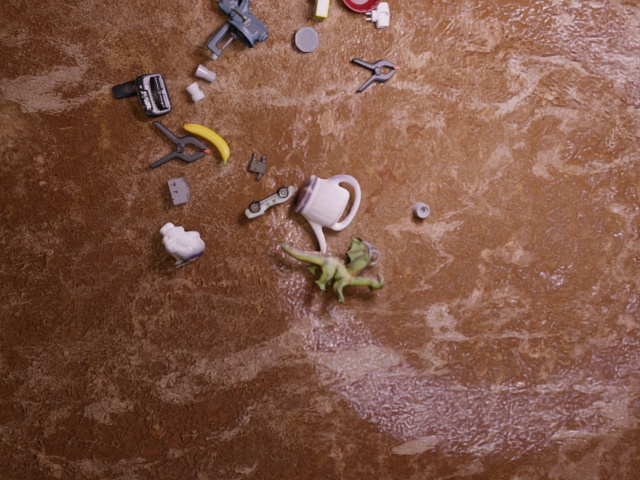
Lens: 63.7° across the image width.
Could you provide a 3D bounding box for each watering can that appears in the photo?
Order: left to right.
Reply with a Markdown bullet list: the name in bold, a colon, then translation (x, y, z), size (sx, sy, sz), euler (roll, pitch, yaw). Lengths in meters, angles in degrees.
- **watering can**: translation (0.006, -0.095, 1.893), size (0.223, 0.105, 0.344), euler (25, 106, -12)

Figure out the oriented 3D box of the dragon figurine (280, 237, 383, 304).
- **dragon figurine**: translation (0.073, 0.077, 1.891), size (0.407, 0.124, 0.240), euler (42, 107, -17)

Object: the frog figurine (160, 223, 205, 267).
- **frog figurine**: translation (-0.492, 0.004, 1.839), size (0.139, 0.121, 0.159), euler (-28, 96, -35)
